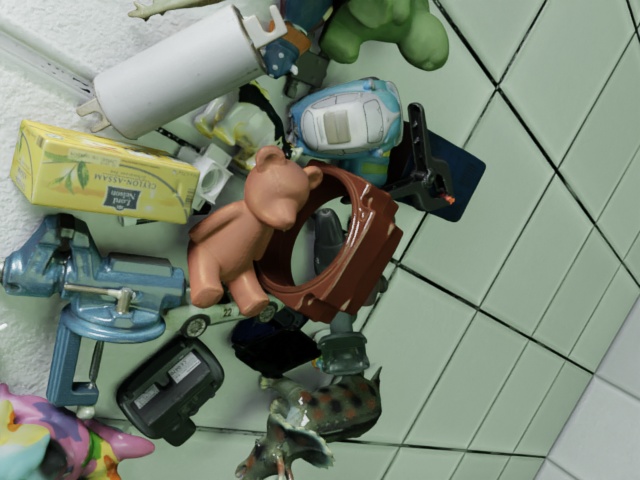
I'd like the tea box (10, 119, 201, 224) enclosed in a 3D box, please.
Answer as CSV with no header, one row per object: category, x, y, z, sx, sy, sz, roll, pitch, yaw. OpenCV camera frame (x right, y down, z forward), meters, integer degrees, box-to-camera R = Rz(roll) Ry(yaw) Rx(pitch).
tea box,-0.231,-0.072,0.587,0.169,0.098,0.068,7,106,-42

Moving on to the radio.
radio,0.196,-0.118,0.969,0.229,0.073,0.131,14,103,-44

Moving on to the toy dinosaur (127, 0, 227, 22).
toy dinosaur,0.013,-0.348,0.585,0.471,0.199,0.104,-35,131,-16

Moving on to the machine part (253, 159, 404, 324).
machine part,-0.002,-0.002,0.756,0.087,0.201,0.201,29,92,-45

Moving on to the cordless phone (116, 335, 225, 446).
cordless phone,-0.202,0.242,0.809,0.146,0.089,0.184,-41,145,-19

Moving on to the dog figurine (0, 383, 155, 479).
dog figurine,-0.308,0.266,0.648,0.219,0.192,0.108,32,82,-31

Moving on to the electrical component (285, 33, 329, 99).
electrical component,-0.017,-0.238,0.746,0.063,0.021,0.094,9,105,-45

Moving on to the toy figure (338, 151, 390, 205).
toy figure,0.074,-0.143,0.839,0.089,0.082,0.180,-20,119,-57

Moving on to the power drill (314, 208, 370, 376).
power drill,0.025,0.093,0.851,0.086,0.207,0.231,-11,133,-2

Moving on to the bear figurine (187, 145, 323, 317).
bear figurine,-0.076,-0.011,0.675,0.196,0.132,0.120,-39,145,21

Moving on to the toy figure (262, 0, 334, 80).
toy figure,-0.029,-0.276,0.688,0.154,0.064,0.058,-62,165,6

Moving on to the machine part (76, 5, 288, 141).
machine part,-0.147,-0.175,0.571,0.243,0.079,0.079,-24,133,7

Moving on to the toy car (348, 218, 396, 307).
toy car,0.092,0.032,0.969,0.089,0.053,0.201,-14,122,-33

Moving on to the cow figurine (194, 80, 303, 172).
cow figurine,-0.078,-0.136,0.717,0.098,0.068,0.167,-58,138,-10

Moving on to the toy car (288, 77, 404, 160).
toy car,0.033,-0.161,0.730,0.162,0.103,0.109,-6,105,7

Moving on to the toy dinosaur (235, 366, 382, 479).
toy dinosaur,0.030,0.303,0.956,0.405,0.192,0.131,-9,120,-38

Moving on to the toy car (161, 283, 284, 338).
toy car,-0.142,0.091,0.770,0.201,0.074,0.056,-6,116,-40

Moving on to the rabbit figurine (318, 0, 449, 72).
rabbit figurine,0.099,-0.295,0.739,0.170,0.121,0.159,24,50,-19

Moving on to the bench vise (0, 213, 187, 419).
bench vise,-0.278,0.098,0.624,0.223,0.129,0.240,6,104,-40

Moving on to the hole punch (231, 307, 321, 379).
hole punch,-0.073,0.154,0.872,0.116,0.092,0.142,-29,139,12
